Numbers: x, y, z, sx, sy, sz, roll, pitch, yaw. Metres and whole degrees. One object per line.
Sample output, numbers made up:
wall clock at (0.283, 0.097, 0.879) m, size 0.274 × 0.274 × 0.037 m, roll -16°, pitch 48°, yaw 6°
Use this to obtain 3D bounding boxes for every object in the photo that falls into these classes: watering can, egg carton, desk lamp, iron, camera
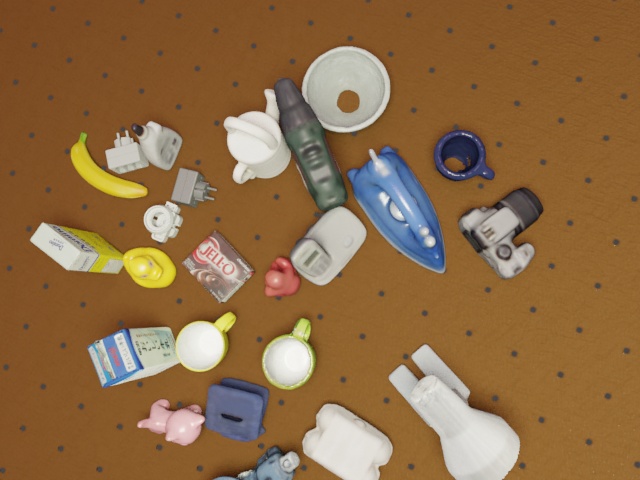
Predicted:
watering can at (-0.116, -0.190, 1.046) m, size 0.101 × 0.194 × 0.173 m, roll 3°, pitch 83°, yaw 6°
egg carton at (0.050, 0.369, 1.026) m, size 0.150 × 0.069 × 0.107 m, roll 29°, pitch 87°, yaw 8°
desk lamp at (0.212, 0.287, 0.947) m, size 0.118 × 0.213 × 0.203 m, roll -43°, pitch 81°, yaw 0°
iron at (0.155, -0.053, 1.030) m, size 0.118 × 0.141 × 0.258 m, roll -35°, pitch 81°, yaw 1°
camera at (0.342, -0.021, 1.028) m, size 0.137 × 0.101 × 0.143 m, roll -38°, pitch 81°, yaw 0°

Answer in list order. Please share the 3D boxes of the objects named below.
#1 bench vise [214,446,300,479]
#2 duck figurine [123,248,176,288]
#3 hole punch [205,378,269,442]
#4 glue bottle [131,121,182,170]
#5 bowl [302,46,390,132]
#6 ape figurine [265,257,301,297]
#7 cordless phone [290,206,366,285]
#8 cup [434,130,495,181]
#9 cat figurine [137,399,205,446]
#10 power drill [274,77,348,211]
bench vise at (-0.135, 0.431, 0.961) m, size 0.121 × 0.220 × 0.207 m, roll 32°, pitch 87°, yaw 9°
duck figurine at (-0.336, 0.051, 1.094) m, size 0.104 × 0.086 × 0.077 m, roll 26°, pitch 86°, yaw 8°
hole punch at (-0.151, 0.313, 1.042) m, size 0.108 × 0.091 × 0.101 m, roll 12°, pitch 84°, yaw 7°
glue bottle at (-0.312, -0.187, 1.075) m, size 0.037 × 0.173 × 0.078 m, roll 22°, pitch 86°, yaw 8°
bowl at (0.051, -0.278, 1.100) m, size 0.167 × 0.075 × 0.167 m, roll -1°, pitch 83°, yaw 6°
ape figurine at (-0.076, 0.073, 1.062) m, size 0.076 × 0.092 × 0.078 m, roll 41°, pitch 89°, yaw 9°
cordless phone at (0.009, 0.004, 1.015) m, size 0.094 × 0.185 × 0.147 m, roll 38°, pitch 88°, yaw 9°
cup at (0.263, -0.139, 1.053) m, size 0.117 × 0.095 × 0.092 m, roll 33°, pitch 87°, yaw 9°
cat figurine at (-0.265, 0.335, 1.037) m, size 0.127 × 0.118 × 0.067 m, roll 4°, pitch 84°, yaw 6°
power drill at (-0.014, -0.154, 1.025) m, size 0.075 × 0.208 × 0.229 m, roll -24°, pitch 81°, yaw 3°
